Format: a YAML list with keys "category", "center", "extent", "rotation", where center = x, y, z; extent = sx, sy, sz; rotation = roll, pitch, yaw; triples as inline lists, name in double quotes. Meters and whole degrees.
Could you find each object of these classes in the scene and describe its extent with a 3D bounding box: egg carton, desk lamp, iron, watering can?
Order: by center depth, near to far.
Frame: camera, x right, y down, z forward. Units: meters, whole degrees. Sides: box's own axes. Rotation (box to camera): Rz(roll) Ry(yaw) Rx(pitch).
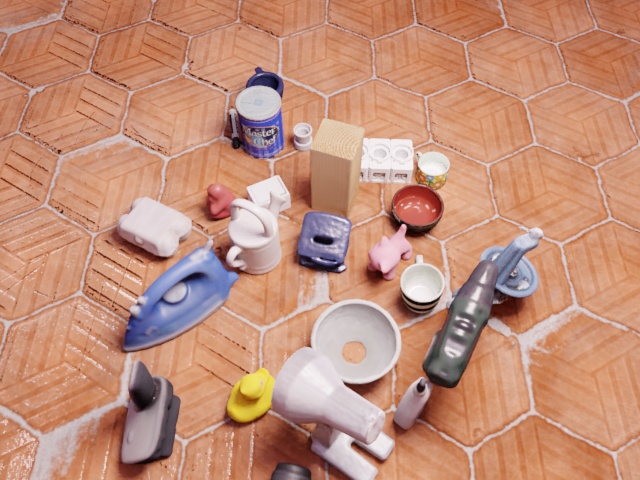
- category: "desk lamp"
  center: [0.028, 0.290, 0.946]
  extent: [0.202, 0.214, 0.118]
  rotation: [30, 63, 17]
- category: "iron"
  center: [-0.286, 0.105, 1.103]
  extent: [0.118, 0.141, 0.259]
  rotation: [40, 66, 22]
- category: "watering can"
  center: [-0.131, -0.025, 1.152]
  extent: [0.101, 0.194, 0.173]
  rotation: [9, 59, 6]
- category: "egg carton"
  center: [-0.355, -0.026, 1.225]
  extent: [0.150, 0.069, 0.107]
  rotation: [23, 61, 14]

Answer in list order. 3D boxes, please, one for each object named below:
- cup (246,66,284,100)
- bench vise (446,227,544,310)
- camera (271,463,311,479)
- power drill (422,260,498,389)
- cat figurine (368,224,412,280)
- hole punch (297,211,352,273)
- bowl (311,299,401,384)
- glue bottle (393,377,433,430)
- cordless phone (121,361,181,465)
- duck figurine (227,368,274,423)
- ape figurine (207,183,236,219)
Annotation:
- category: "cup"
  center: [-0.137, -0.361, 1.418]
  extent: [0.092, 0.095, 0.117]
  rotation: [-17, 60, -10]
- category: "bench vise"
  center: [0.341, 0.075, 1.076]
  extent: [0.121, 0.220, 0.208]
  rotation: [36, 65, 20]
- category: "camera"
  center: [-0.041, 0.438, 0.922]
  extent: [0.143, 0.101, 0.137]
  rotation: [10, 59, 6]
- category: "power drill"
  center: [0.247, 0.169, 1.025]
  extent: [0.075, 0.208, 0.230]
  rotation: [22, 61, 14]
- category: "cat figurine"
  center: [0.142, 0.022, 1.168]
  extent: [0.067, 0.118, 0.128]
  rotation: [30, 63, 18]
- category: "hole punch"
  center: [0.011, 0.004, 1.195]
  extent: [0.108, 0.091, 0.101]
  rotation: [11, 59, 7]
- category: "bowl"
  center: [0.067, 0.201, 1.083]
  extent: [0.167, 0.075, 0.167]
  rotation: [0, 58, 0]
- category: "glue bottle"
  center: [0.166, 0.270, 0.983]
  extent: [0.037, 0.173, 0.078]
  rotation: [34, 64, 19]
- category: "cordless phone"
  center: [-0.303, 0.290, 0.962]
  extent: [0.094, 0.185, 0.147]
  rotation: [-2, 58, -1]
- category: "duck figurine"
  center: [-0.126, 0.275, 1.031]
  extent: [0.077, 0.086, 0.105]
  rotation: [36, 65, 20]
- category: "ape figurine"
  center: [-0.222, -0.092, 1.253]
  extent: [0.076, 0.092, 0.078]
  rotation: [12, 59, 8]
